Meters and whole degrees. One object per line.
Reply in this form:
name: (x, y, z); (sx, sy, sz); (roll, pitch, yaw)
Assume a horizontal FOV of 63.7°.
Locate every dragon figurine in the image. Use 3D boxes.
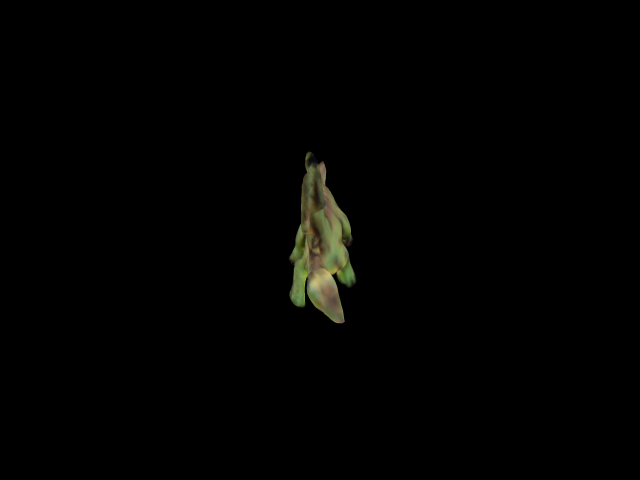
dragon figurine: (0.003, -0.043, 0.850); (0.122, 0.420, 0.237); (-3, -34, -2)
